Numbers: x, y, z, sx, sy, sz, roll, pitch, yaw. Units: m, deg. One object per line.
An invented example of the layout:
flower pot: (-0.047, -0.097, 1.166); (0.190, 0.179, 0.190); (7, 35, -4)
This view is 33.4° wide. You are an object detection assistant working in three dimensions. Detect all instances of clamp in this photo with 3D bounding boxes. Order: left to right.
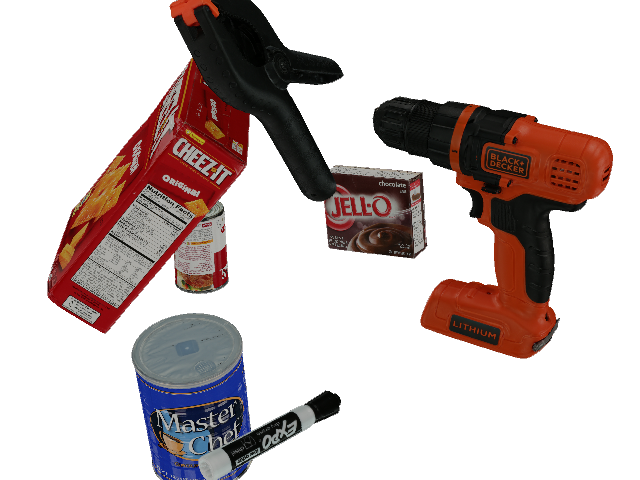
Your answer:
clamp: (-0.036, -0.102, 0.723); (0.039, 0.120, 0.171); (-24, -32, 30)

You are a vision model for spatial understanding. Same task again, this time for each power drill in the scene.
power drill: (0.121, -0.012, 0.818); (0.185, 0.188, 0.057); (18, 34, 27)

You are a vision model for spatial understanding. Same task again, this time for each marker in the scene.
marker: (-0.033, 0.136, 0.757); (0.120, 0.020, 0.020); (-23, 14, -35)

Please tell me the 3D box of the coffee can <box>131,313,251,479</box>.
coffee can: (-0.120, 0.156, 1.023); (0.103, 0.140, 0.103); (-2, 34, 1)

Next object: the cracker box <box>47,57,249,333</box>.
cracker box: (-0.152, -0.046, 0.956); (0.072, 0.214, 0.164); (33, 24, -20)

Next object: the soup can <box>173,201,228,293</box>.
soup can: (-0.151, 0.006, 1.329); (0.068, 0.102, 0.068); (-1, 25, 0)

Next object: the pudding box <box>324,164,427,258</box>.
pudding box: (0.059, -0.033, 1.171); (0.114, 0.090, 0.039); (6, 24, 30)
